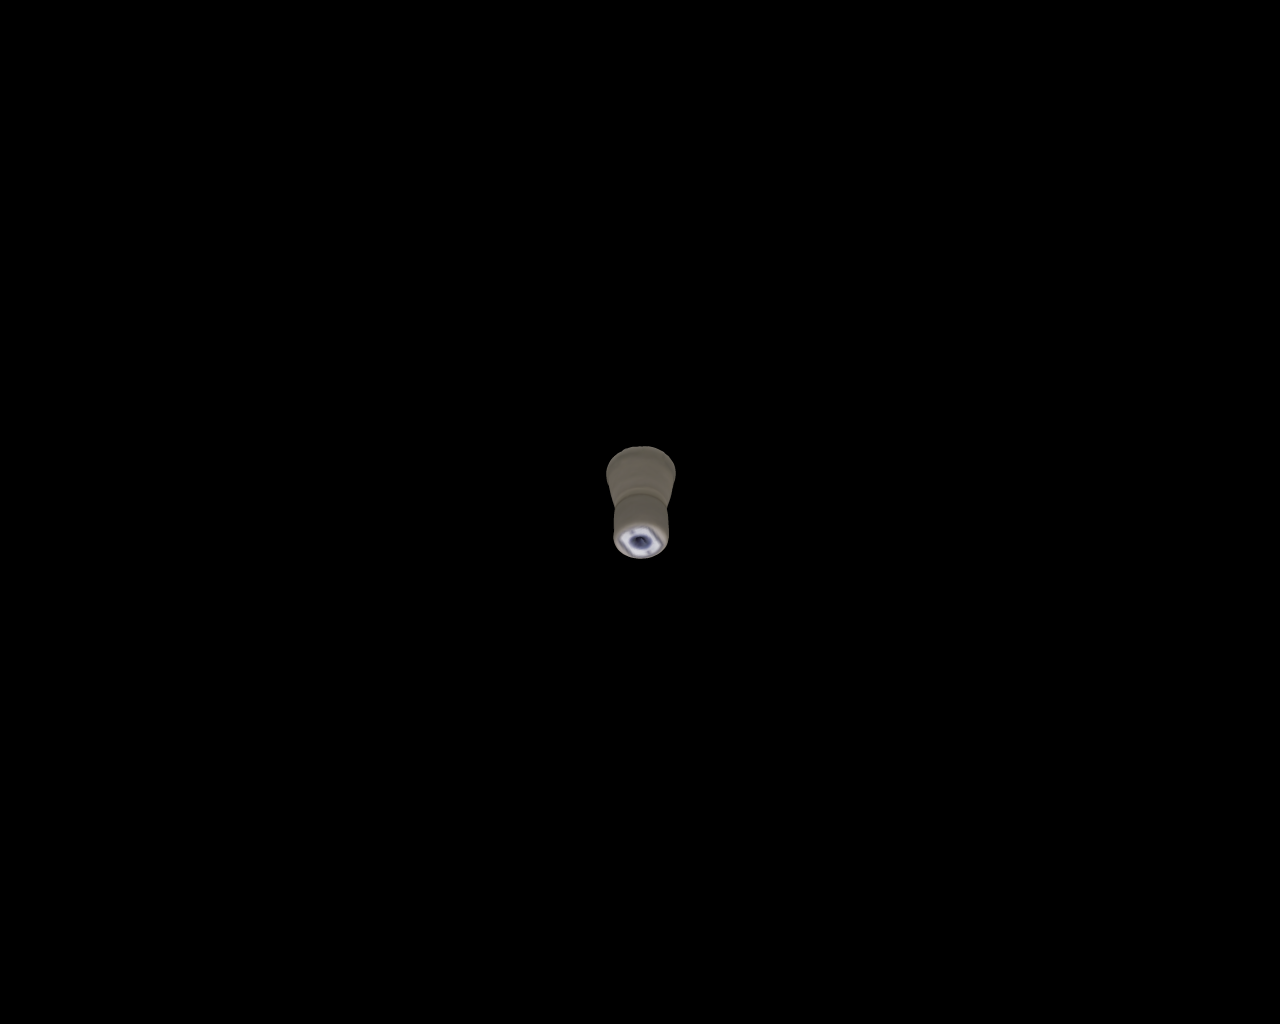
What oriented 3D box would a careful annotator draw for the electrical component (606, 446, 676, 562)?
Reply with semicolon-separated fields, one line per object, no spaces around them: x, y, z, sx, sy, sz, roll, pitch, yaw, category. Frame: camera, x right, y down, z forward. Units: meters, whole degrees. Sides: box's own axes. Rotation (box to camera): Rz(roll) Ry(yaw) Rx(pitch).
0.001;-0.003;0.650;0.044;0.044;0.065;0;45;0;electrical component
